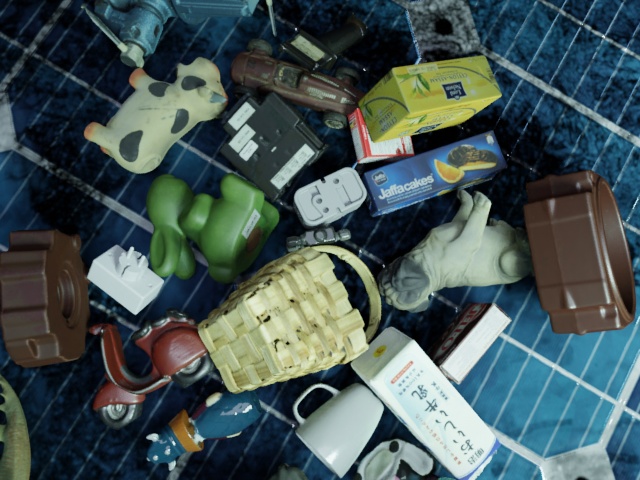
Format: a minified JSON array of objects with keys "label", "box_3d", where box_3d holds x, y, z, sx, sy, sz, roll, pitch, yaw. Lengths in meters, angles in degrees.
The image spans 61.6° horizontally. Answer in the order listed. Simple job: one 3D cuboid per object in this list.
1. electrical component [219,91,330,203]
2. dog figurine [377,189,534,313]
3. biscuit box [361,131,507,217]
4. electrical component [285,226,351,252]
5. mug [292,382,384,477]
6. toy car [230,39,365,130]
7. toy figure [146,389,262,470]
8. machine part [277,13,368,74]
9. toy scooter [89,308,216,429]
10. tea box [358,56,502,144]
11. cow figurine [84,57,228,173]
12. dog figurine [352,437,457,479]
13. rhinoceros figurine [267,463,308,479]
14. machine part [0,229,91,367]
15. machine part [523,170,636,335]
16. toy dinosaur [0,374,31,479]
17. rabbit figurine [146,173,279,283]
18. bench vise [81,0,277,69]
[{"label":"electrical component","box_3d":[-0.070,-0.137,0.744,0.115,0.058,0.134,-43,94,9]},{"label":"dog figurine","box_3d":[0.195,0.046,0.747,0.172,0.121,0.190,39,95,5]},{"label":"biscuit box","box_3d":[0.159,-0.093,0.772,0.203,0.059,0.063,-19,84,-7]},{"label":"electrical component","box_3d":[-0.002,-0.002,0.745,0.094,0.063,0.021,-10,83,-7]},{"label":"mug","box_3d":[0.023,0.234,0.711,0.107,0.080,0.109,-41,80,-20]},{"label":"toy car","box_3d":[-0.032,-0.227,0.783,0.202,0.053,0.089,17,78,-1]},{"label":"toy figure","box_3d":[-0.153,0.243,0.703,0.154,0.057,0.064,-25,79,-2]},{"label":"machine part","box_3d":[0.012,-0.283,0.771,0.084,0.039,0.139,35,56,21]},{"label":"toy scooter","box_3d":[-0.228,0.147,0.703,0.184,0.075,0.135,-31,84,-3]},{"label":"tea box","box_3d":[0.151,-0.194,0.742,0.170,0.098,0.068,-18,84,-26]},{"label":"cow figurine","box_3d":[-0.210,-0.175,0.745,0.127,0.085,0.195,36,78,7]},{"label":"dog figurine","box_3d":[0.160,0.368,0.690,0.108,0.192,0.219,-47,122,-12]},{"label":"rhinoceros figurine","box_3d":[-0.098,0.349,0.667,0.190,0.112,0.073,-34,57,4]},{"label":"machine part","box_3d":[-0.331,0.070,0.659,0.056,0.179,0.179,-5,82,-7]},{"label":"machine part","box_3d":[0.344,0.016,0.700,0.087,0.201,0.201,-13,80,37]},{"label":"toy dinosaur","box_3d":[-0.392,0.402,0.640,0.199,0.105,0.471,9,77,0]},{"label":"rabbit figurine","box_3d":[-0.164,-0.020,0.728,0.170,0.121,0.159,23,87,18]},{"label":"bench vise","box_3d":[-0.183,-0.334,0.742,0.241,0.128,0.223,10,61,15]}]
